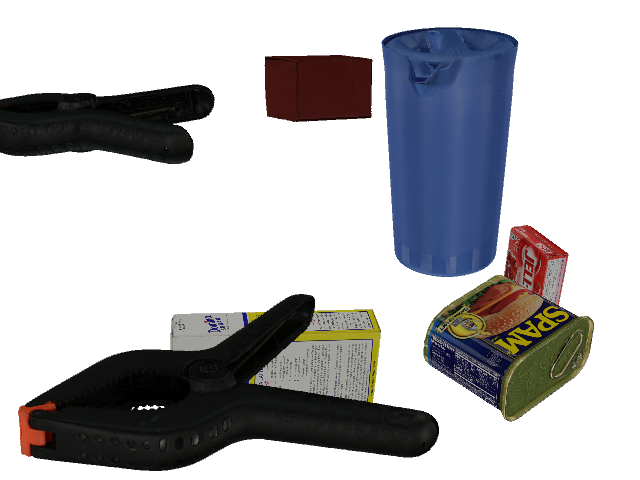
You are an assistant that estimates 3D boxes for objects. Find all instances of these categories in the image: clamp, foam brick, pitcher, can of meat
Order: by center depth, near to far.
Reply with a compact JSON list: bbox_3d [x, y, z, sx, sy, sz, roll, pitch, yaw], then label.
[{"bbox_3d":[-0.061,0.081,0.593,0.209,0.036,0.165,-5,24,-18],"label":"clamp"},{"bbox_3d":[-0.154,-0.083,0.730,0.171,0.039,0.120,5,18,9],"label":"clamp"},{"bbox_3d":[0.141,0.077,0.806,0.101,0.057,0.084,-27,41,-33],"label":"can of meat"},{"bbox_3d":[-0.001,-0.129,0.902,0.078,0.051,0.053,-7,16,-31],"label":"foam brick"},{"bbox_3d":[0.135,-0.095,1.101,0.149,0.243,0.145,-9,25,-17],"label":"pitcher"}]

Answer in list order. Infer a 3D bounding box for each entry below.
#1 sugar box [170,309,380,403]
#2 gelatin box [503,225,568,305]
[{"bbox_3d":[-0.041,0.108,0.919,0.176,0.093,0.048,1,26,-7],"label":"sugar box"},{"bbox_3d":[0.236,0.038,1.184,0.030,0.089,0.073,-9,30,-22],"label":"gelatin box"}]
